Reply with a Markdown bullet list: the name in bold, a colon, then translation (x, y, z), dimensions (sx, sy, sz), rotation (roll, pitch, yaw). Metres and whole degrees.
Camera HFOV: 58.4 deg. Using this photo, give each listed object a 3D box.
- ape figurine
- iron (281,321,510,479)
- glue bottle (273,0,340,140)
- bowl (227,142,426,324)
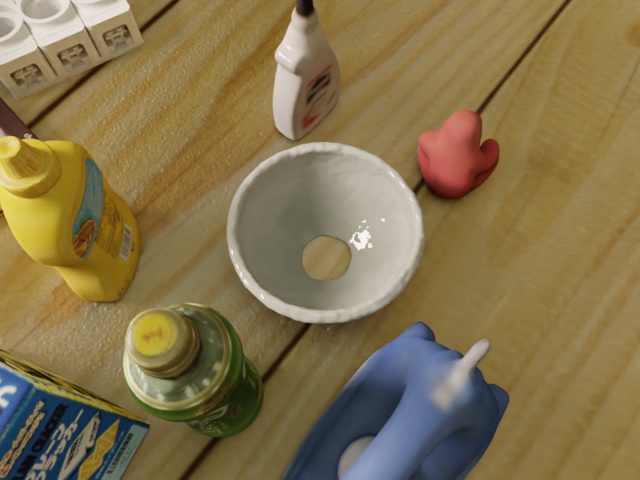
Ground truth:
- **ape figurine**: translation (0.130, -0.086, 0.536), dimensions (0.077, 0.092, 0.076), rotation (26, 70, 11)
- **iron**: translation (0.033, 0.170, 0.401), dimensions (0.118, 0.141, 0.259), rotation (39, 72, 15)
- **glue bottle**: translation (-0.013, -0.166, 0.525), dimensions (0.037, 0.173, 0.078), rotation (35, 71, 14)
- **bowl**: translation (0.005, 0.002, 0.508), dimensions (0.167, 0.075, 0.167), rotation (0, 67, 0)
